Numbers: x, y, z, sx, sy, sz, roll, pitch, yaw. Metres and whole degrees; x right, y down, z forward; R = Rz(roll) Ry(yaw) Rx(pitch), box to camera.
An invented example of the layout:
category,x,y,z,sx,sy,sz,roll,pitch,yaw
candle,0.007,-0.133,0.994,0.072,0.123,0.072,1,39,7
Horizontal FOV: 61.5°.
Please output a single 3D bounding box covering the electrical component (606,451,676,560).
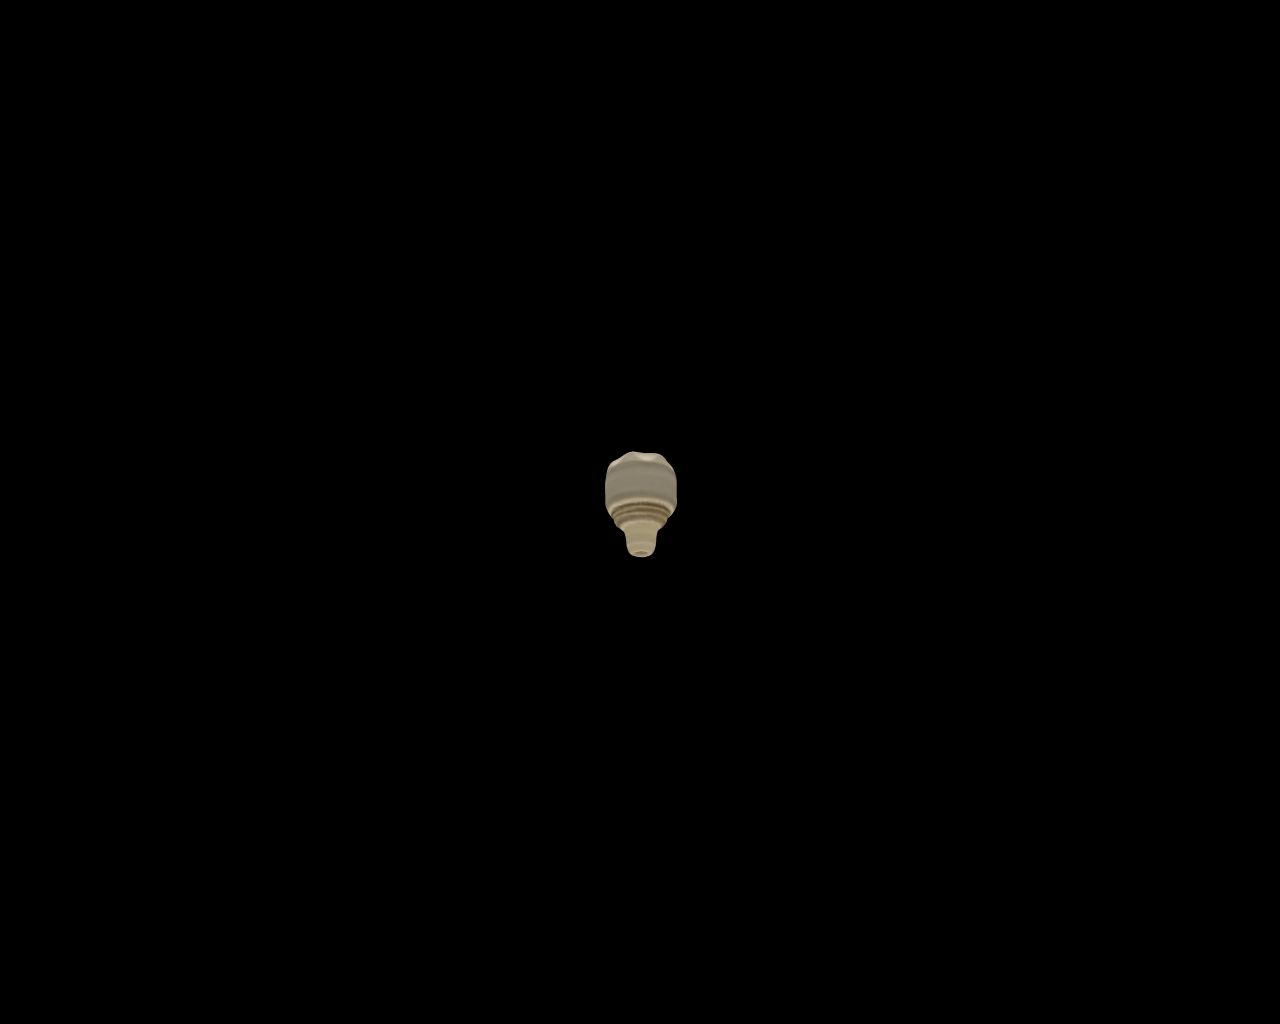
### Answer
category,x,y,z,sx,sy,sz,roll,pitch,yaw
electrical component,0.001,-0.003,0.650,0.043,0.062,0.043,0,-22,0
